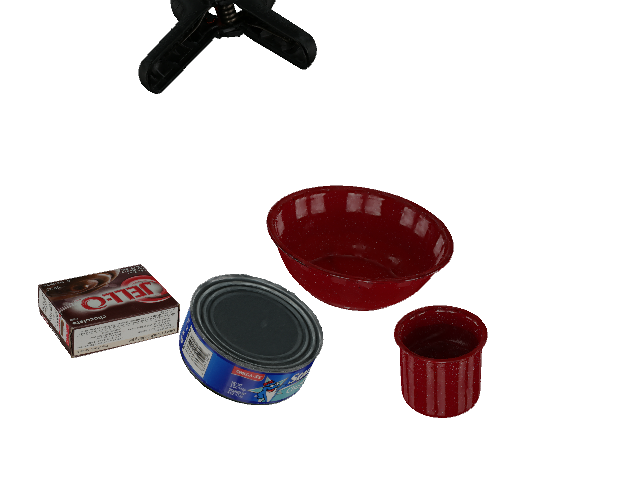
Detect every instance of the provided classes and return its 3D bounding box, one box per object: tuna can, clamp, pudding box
[{"bbox_3d":[-0.044,0.061,0.664,0.086,0.034,0.086,16,34,-11],"label":"tuna can"},{"bbox_3d":[-0.059,-0.163,0.767,0.120,0.039,0.171,1,44,3],"label":"clamp"},{"bbox_3d":[-0.205,0.066,1.033,0.113,0.039,0.090,-14,31,-30],"label":"pudding box"}]

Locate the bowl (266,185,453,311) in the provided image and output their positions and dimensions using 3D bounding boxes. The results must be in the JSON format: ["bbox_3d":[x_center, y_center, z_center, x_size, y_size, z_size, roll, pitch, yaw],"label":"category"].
[{"bbox_3d":[0.031,0.013,0.923,0.162,0.055,0.162,7,30,-4],"label":"bowl"}]

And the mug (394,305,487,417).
[{"bbox_3d":[0.129,0.120,1.094,0.093,0.081,0.117,19,39,32],"label":"mug"}]
